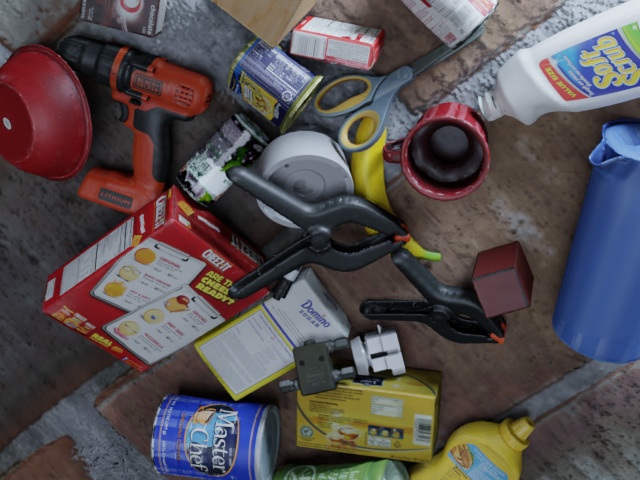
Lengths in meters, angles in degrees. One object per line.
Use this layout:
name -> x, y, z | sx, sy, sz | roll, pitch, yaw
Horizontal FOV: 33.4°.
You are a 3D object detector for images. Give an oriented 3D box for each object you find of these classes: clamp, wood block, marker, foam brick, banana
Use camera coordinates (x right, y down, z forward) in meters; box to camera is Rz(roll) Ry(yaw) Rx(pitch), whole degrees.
clamp -> -0.008, 0.001, 1.178 | 0.210, 0.036, 0.165 | 5, 121, -7
clamp -> 0.137, 0.069, 1.224 | 0.171, 0.039, 0.120 | 15, 141, 2
wood block -> -0.022, -0.298, 1.039 | 0.090, 0.090, 0.206 | 37, 145, -3
marker -> -0.022, 0.016, 1.237 | 0.020, 0.020, 0.121 | 29, 94, 0
foam brick -> 0.204, 0.043, 1.187 | 0.051, 0.078, 0.053 | -18, 106, 21
banana -> 0.071, -0.053, 1.203 | 0.069, 0.037, 0.198 | -25, 109, -5

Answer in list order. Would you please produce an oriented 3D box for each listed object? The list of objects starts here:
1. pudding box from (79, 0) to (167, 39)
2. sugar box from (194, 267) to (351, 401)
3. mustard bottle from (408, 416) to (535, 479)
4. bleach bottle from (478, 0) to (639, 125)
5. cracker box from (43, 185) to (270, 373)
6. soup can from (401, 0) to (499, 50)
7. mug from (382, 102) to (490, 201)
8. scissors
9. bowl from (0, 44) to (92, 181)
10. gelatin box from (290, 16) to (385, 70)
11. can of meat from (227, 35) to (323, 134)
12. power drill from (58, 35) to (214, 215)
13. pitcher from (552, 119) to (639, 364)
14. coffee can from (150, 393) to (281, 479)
pudding box -> -0.210, -0.286, 1.165 | 0.090, 0.039, 0.113 | 15, 115, 7
sugar box -> -0.058, 0.115, 1.299 | 0.176, 0.048, 0.093 | -31, 103, 19
mustard bottle -> 0.188, 0.277, 1.301 | 0.096, 0.058, 0.192 | 43, 116, -1
bleach bottle -> 0.284, -0.174, 1.084 | 0.251, 0.068, 0.102 | -22, 105, 23
cracker box -> -0.192, 0.051, 1.258 | 0.214, 0.072, 0.164 | -33, 129, 23
soup can -> 0.123, -0.252, 1.085 | 0.102, 0.068, 0.069 | 43, 115, -7
mug -> 0.125, -0.098, 1.142 | 0.117, 0.081, 0.093 | -5, 111, 15
scissors -> 0.089, -0.156, 1.144 | 0.202, 0.016, 0.096 | -14, 79, 18
bowl -> -0.334, -0.139, 1.217 | 0.162, 0.055, 0.162 | 15, 116, 34
gelatin box -> 0.020, -0.208, 1.125 | 0.089, 0.073, 0.030 | 13, 115, 7
can of meat -> -0.051, -0.169, 1.146 | 0.084, 0.102, 0.057 | 38, 77, -2
power drill -> -0.226, -0.130, 1.227 | 0.184, 0.057, 0.188 | 20, 117, 8
pitcher -> 0.337, 0.005, 1.120 | 0.149, 0.144, 0.243 | 21, 120, 17
coffee can -> -0.129, 0.251, 1.341 | 0.140, 0.102, 0.103 | 4, 114, 12
